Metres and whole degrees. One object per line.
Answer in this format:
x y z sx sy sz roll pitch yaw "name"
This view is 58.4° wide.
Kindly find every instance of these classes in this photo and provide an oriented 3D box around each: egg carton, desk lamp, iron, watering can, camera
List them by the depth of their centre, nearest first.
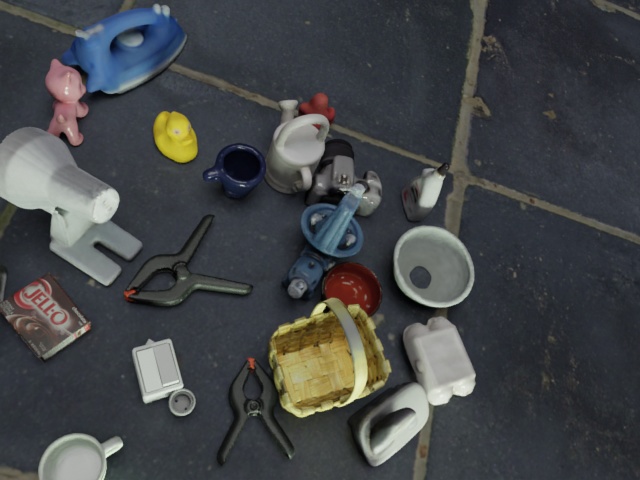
-0.387 -0.055 0.899 0.203 0.213 0.118 33 61 0 "desk lamp"
0.213 0.218 1.039 0.107 0.069 0.150 -13 70 -22 "egg carton"
-0.046 -0.181 1.074 0.101 0.194 0.173 -31 78 -27 "watering can"
-0.361 -0.394 1.106 0.259 0.141 0.118 -38 81 -28 "iron"
0.051 -0.131 1.134 0.143 0.100 0.137 9 64 -13 "camera"

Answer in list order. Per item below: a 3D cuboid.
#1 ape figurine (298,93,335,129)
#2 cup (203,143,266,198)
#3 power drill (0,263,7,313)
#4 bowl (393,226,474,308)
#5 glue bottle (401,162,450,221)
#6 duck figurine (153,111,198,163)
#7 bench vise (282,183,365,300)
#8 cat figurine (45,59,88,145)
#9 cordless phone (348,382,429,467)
-0.005 -0.268 1.185 0.078 0.092 0.076 22 61 -6 "ape figurine"
-0.163 -0.115 1.064 0.118 0.095 0.091 -19 73 -24 "cup"
-0.515 0.034 0.822 0.076 0.208 0.229 1 66 -16 "power drill"
0.207 0.061 1.108 0.168 0.074 0.167 7 64 -14 "bowl"
0.212 -0.105 1.130 0.037 0.173 0.078 -8 68 -20 "glue bottle"
-0.271 -0.208 1.079 0.078 0.086 0.104 -30 77 -26 "duck figurine"
0.020 0.007 0.992 0.121 0.219 0.207 16 62 -9 "bench vise"
-0.457 -0.253 1.025 0.067 0.117 0.128 3 65 -15 "cat figurine"
0.132 0.285 0.917 0.148 0.185 0.094 -34 79 -27 "cordless phone"
